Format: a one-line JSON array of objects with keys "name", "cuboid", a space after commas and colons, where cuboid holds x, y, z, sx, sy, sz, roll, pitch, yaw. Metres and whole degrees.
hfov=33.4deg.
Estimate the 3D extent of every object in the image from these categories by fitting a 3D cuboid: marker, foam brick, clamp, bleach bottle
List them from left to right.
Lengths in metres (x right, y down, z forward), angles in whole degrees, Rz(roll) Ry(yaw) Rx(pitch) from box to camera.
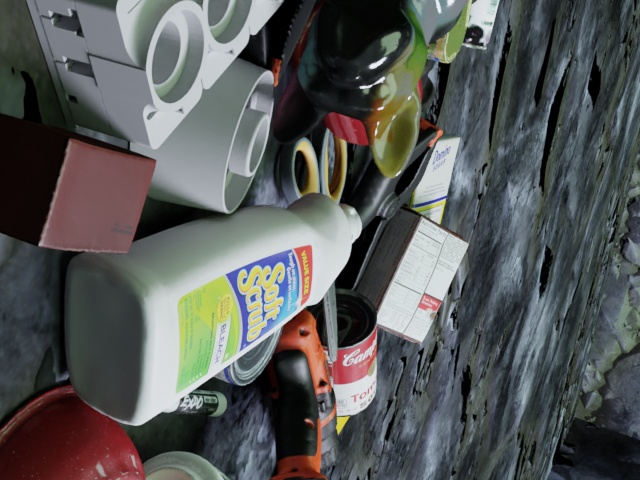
[{"name": "foam brick", "cuboid": [-0.125, -0.026, 0.514, 0.078, 0.051, 0.053, 11, 98, -68]}, {"name": "marker", "cuboid": [-0.097, 0.112, 0.741, 0.020, 0.020, 0.121, -70, 159, -4]}, {"name": "bleach bottle", "cuboid": [-0.049, 0.019, 0.676, 0.250, 0.068, 0.103, -30, 134, -51]}, {"name": "clamp", "cuboid": [-0.013, -0.203, 0.671, 0.164, 0.036, 0.210, -23, 127, -66]}, {"name": "clamp", "cuboid": [0.042, -0.032, 0.914, 0.171, 0.039, 0.120, -61, 163, 7]}]

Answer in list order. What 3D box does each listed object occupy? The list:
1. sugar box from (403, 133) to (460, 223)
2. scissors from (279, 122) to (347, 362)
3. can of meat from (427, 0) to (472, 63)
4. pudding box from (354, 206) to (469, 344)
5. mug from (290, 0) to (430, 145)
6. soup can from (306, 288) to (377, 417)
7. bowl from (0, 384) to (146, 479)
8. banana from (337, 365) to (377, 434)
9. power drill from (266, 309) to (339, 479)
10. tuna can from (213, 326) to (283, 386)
[{"name": "sugar box", "cuboid": [0.086, -0.020, 1.055, 0.093, 0.048, 0.176, -16, 119, -62]}, {"name": "scissors", "cuboid": [-0.005, 0.001, 0.831, 0.096, 0.016, 0.202, -3, 97, -59]}, {"name": "can of meat", "cuboid": [0.071, -0.193, 0.821, 0.057, 0.084, 0.102, -45, 146, -51]}, {"name": "pudding box", "cuboid": [0.083, 0.033, 0.998, 0.089, 0.039, 0.113, 26, 88, -48]}, {"name": "mug", "cuboid": [0.040, -0.128, 0.778, 0.117, 0.093, 0.081, -42, 159, -6]}, {"name": "soup can", "cuboid": [0.017, 0.102, 0.949, 0.068, 0.069, 0.102, -54, 154, -38]}, {"name": "bowl", "cuboid": [-0.146, 0.167, 0.613, 0.161, 0.055, 0.162, -50, 150, -45]}, {"name": "banana", "cuboid": [0.014, 0.169, 1.038, 0.197, 0.037, 0.070, -47, 145, -48]}, {"name": "power drill", "cuboid": [-0.012, 0.172, 0.843, 0.187, 0.057, 0.184, -96, 174, -51]}, {"name": "tuna can", "cuboid": [-0.058, 0.062, 0.777, 0.086, 0.034, 0.086, -50, 150, -44]}]
